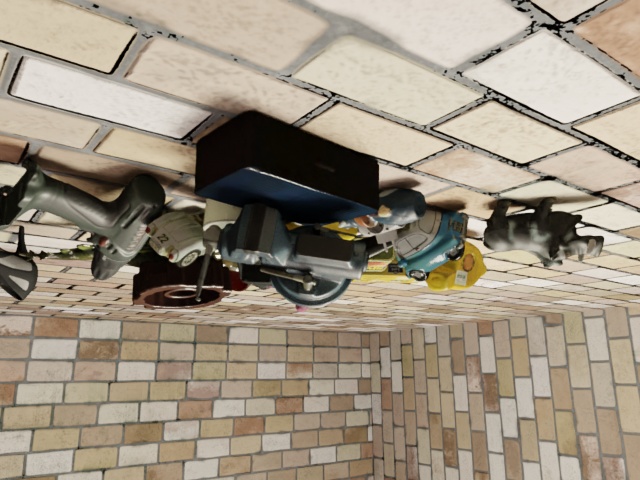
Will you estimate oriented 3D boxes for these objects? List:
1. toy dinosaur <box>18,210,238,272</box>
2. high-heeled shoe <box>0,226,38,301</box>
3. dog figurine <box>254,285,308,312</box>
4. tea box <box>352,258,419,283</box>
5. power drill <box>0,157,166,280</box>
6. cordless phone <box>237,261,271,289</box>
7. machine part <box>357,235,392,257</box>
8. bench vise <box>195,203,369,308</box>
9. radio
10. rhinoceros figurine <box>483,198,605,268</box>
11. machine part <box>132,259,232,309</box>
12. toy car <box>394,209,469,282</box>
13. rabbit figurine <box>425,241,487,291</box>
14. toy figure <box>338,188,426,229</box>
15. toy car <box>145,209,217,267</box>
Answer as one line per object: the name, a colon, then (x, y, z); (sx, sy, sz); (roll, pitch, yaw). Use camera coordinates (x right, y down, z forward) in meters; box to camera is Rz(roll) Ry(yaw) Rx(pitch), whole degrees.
toy dinosaur: (-0.305, 0.009, 0.987); (0.472, 0.105, 0.198); (-11, 158, 11)
high-heeled shoe: (-0.622, 0.027, 0.942); (0.086, 0.145, 0.248); (-13, 163, 38)
dog figurine: (-0.048, 0.058, 1.159); (0.191, 0.109, 0.219); (-31, 146, -1)
tea box: (0.162, 0.062, 1.261); (0.170, 0.068, 0.098); (3, 165, -10)
power drill: (-0.349, -0.023, 0.777); (0.207, 0.086, 0.232); (26, 129, -38)
cordless phone: (-0.067, 0.055, 0.977); (0.147, 0.088, 0.184); (1, 162, 6)
machine part: (0.093, 0.012, 1.043); (0.139, 0.084, 0.039); (-24, 133, 9)
bench vise: (-0.049, 0.036, 0.758); (0.224, 0.129, 0.240); (-3, 159, -3)
radio: (-0.040, -0.079, 0.695); (0.229, 0.073, 0.131); (15, 160, -42)
rhinoceros figurine: (0.374, -0.010, 0.903); (0.190, 0.112, 0.073); (5, 164, 9)
machine part: (-0.249, 0.081, 0.968); (0.179, 0.056, 0.179); (-7, 160, -3)
toy car: (0.183, -0.003, 0.953); (0.103, 0.109, 0.161); (29, 147, -17)
rabbit figurine: (0.256, 0.038, 1.145); (0.162, 0.121, 0.173); (-1, -177, -40)
toy figure: (0.093, -0.047, 0.855); (0.155, 0.058, 0.064); (-6, 159, 39)
toy car: (-0.180, -0.013, 0.830); (0.056, 0.073, 0.201); (-51, 165, 26)
